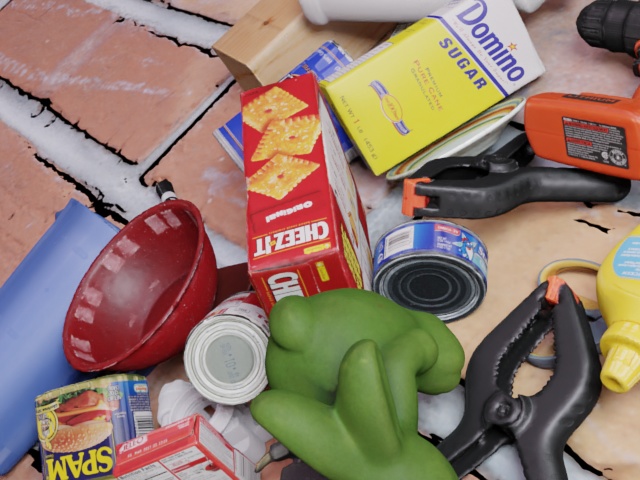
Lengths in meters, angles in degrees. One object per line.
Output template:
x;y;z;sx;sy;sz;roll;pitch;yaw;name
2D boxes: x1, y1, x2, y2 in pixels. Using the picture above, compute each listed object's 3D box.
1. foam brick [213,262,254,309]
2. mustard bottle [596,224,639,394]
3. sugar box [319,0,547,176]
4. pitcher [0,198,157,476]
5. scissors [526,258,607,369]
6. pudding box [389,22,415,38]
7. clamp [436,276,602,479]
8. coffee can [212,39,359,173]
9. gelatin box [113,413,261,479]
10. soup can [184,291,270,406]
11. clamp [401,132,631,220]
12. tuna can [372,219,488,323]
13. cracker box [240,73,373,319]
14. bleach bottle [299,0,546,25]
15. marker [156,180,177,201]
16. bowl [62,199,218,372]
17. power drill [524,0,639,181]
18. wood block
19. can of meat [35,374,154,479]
-0.068;0.065;0.902;0.053;0.051;0.078;-10;45;34;foam brick
0.229;0.021;0.667;0.096;0.058;0.191;19;55;39;mustard bottle
0.097;-0.140;0.921;0.176;0.093;0.048;-32;17;0;sugar box
-0.243;0.096;0.967;0.242;0.145;0.149;-51;18;-9;pitcher
0.205;0.070;0.696;0.096;0.016;0.202;-46;37;-6;scissors
0.122;-0.198;1.028;0.114;0.039;0.090;-2;50;41;pudding box
0.116;0.121;0.690;0.165;0.036;0.210;-2;58;39;clamp
-0.014;-0.102;0.988;0.140;0.102;0.103;-39;37;0;coffee can
-0.096;0.170;0.784;0.073;0.089;0.030;-24;39;19;gelatin box
-0.060;0.079;0.798;0.068;0.068;0.102;-33;2;8;soup can
0.142;-0.042;0.793;0.171;0.039;0.120;-20;25;-33;clamp
0.081;0.025;0.789;0.086;0.086;0.033;-17;43;26;tuna can
-0.005;0.001;0.815;0.072;0.164;0.213;-15;41;8;cracker box
0.111;-0.241;0.983;0.251;0.068;0.102;10;67;24;bleach bottle
-0.148;-0.028;1.095;0.020;0.020;0.121;-37;36;3;marker
-0.135;0.047;0.866;0.162;0.055;0.162;-31;38;27;bowl
0.236;-0.125;0.801;0.185;0.057;0.187;18;49;44;power drill
0.000;-0.232;1.123;0.206;0.090;0.091;-44;38;-7;wood block
-0.181;0.159;0.865;0.102;0.057;0.084;-17;75;27;can of meat
